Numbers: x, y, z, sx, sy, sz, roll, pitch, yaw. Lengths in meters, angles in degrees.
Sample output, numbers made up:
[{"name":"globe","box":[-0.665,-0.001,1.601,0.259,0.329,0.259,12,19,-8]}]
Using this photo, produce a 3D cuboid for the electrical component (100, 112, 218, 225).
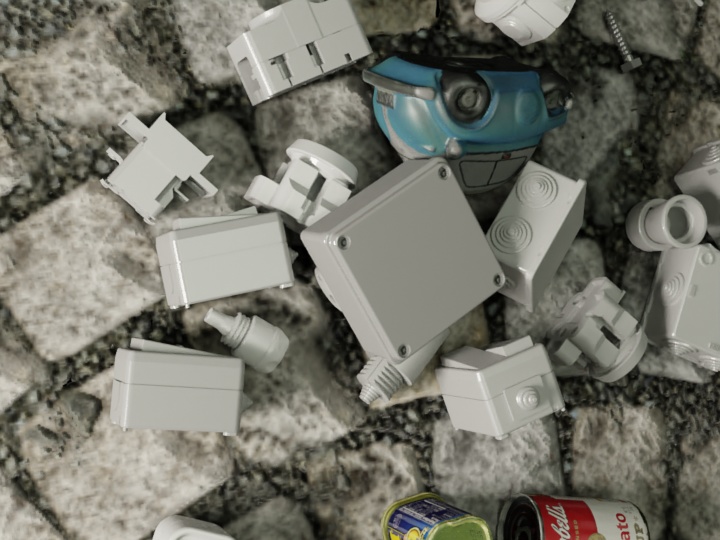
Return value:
[{"name":"electrical component","box":[-0.144,-0.070,0.759,0.081,0.042,0.063,41,79,-14]}]

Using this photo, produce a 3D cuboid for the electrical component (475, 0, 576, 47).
[{"name":"electrical component","box":[0.133,-0.221,0.848,0.051,0.080,0.080,33,77,-22]}]

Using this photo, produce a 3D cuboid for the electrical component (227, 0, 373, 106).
[{"name":"electrical component","box":[-0.046,-0.166,0.794,0.089,0.050,0.055,-26,98,-20]}]

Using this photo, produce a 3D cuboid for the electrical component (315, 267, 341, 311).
[{"name":"electrical component","box":[0.000,0.000,0.808,0.055,0.045,0.045,-35,100,-18]}]

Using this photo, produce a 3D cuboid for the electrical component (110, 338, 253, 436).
[{"name":"electrical component","box":[-0.121,0.081,0.750,0.096,0.062,0.061,6,86,-20]}]

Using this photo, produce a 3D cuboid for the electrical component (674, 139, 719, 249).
[{"name":"electrical component","box":[0.327,-0.067,0.906,0.048,0.100,0.099,-43,103,-30]}]

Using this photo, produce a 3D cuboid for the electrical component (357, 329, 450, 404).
[{"name":"electrical component","box":[0.027,0.067,0.817,0.043,0.043,0.081,42,75,-15]}]

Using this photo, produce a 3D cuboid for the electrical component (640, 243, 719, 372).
[{"name":"electrical component","box":[0.296,0.032,0.917,0.100,0.048,0.099,22,80,-18]}]

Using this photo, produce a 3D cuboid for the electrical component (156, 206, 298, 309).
[{"name":"electrical component","box":[-0.091,-0.012,0.765,0.096,0.062,0.061,-12,92,-21]}]

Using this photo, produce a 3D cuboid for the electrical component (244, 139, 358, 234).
[{"name":"electrical component","box":[-0.037,-0.059,0.790,0.078,0.058,0.057,30,81,-17]}]

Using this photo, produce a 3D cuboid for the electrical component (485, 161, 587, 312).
[{"name":"electrical component","box":[0.132,-0.026,0.833,0.048,0.099,0.099,27,77,17]}]

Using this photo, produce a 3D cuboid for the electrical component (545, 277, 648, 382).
[{"name":"electrical component","box":[0.195,0.054,0.874,0.057,0.058,0.078,40,76,-12]}]

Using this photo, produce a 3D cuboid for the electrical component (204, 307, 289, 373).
[{"name":"electrical component","box":[-0.084,0.047,0.780,0.061,0.035,0.035,32,77,-15]}]

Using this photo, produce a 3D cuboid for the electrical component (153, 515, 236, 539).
[{"name":"electrical component","box":[-0.124,0.222,0.746,0.054,0.059,0.095,19,82,-19]}]

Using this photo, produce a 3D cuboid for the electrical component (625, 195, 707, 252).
[{"name":"electrical component","box":[0.255,-0.039,0.900,0.045,0.055,0.045,1,88,-21]}]

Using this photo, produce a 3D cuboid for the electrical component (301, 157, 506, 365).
[{"name":"electrical component","box":[0.032,-0.008,0.764,0.109,0.056,0.108,-35,109,-19]}]

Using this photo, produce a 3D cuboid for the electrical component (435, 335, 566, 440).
[{"name":"electrical component","box":[0.107,0.086,0.818,0.062,0.096,0.061,-21,94,-20]}]

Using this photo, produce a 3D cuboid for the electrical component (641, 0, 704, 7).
[{"name":"electrical component","box":[0.272,-0.258,0.918,0.077,0.047,0.065,39,76,-15]}]
